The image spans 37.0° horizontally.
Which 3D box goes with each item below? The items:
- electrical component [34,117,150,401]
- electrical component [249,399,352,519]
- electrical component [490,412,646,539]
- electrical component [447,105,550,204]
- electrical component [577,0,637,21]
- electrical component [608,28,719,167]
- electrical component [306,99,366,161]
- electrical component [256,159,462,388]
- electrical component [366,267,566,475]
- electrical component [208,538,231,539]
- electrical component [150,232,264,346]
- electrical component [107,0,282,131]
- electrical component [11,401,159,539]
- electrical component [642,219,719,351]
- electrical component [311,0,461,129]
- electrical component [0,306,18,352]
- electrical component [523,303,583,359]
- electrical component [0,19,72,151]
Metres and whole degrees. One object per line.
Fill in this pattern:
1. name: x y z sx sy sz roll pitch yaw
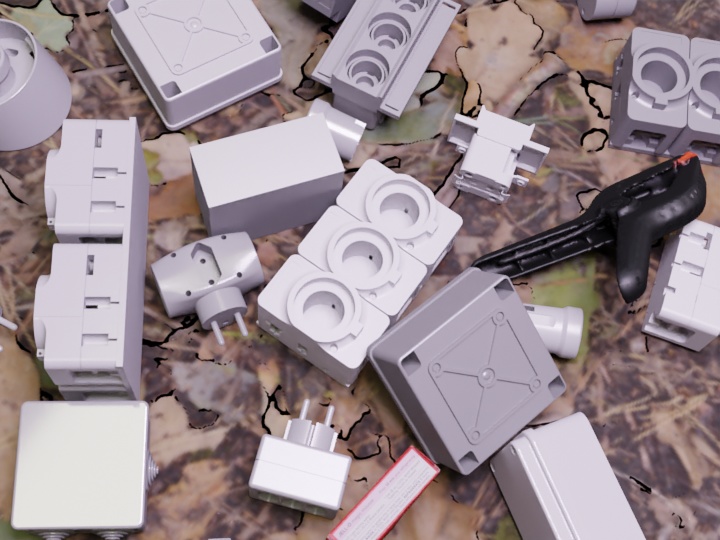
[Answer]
1. electrical component: -0.193 -0.004 0.786 0.060 0.105 0.186 0 69 -5
2. electrical component: -0.039 0.132 0.779 0.066 0.047 0.076 15 68 0
3. electrical component: 0.146 0.168 0.767 0.057 0.078 0.113 -19 72 -15
4. electrical component: 0.109 -0.092 0.883 0.081 0.042 0.063 21 70 4
5. electrical component: 0.194 -0.285 0.960 0.074 0.052 0.138 -6 70 -8
6. electrical component: 0.295 -0.143 0.909 0.150 0.061 0.089 10 68 -2
7. electrical component: -0.023 -0.113 0.880 0.046 0.040 0.040 23 68 -1
8. electrical component: 0.000 0.000 0.826 0.089 0.061 0.150 34 70 8
9. electrical component: 0.078 0.072 0.783 0.109 0.056 0.108 -37 110 -18
10. electrical component: -0.135 0.221 0.723 0.121 0.078 0.063 0 40 -6
11. electrical component: -0.110 0.019 0.818 0.077 0.043 0.079 -20 72 -13
12. electrical component: -0.136 -0.188 0.888 0.109 0.056 0.108 -28 74 -15
13. electrical component: -0.194 0.141 0.760 0.100 0.048 0.099 0 69 -5
14. electrical component: 0.268 0.012 0.853 0.056 0.050 0.089 20 68 4
15. electrical component: 0.022 -0.184 0.898 0.079 0.063 0.121 26 69 5
16. electrical component: -0.293 0.033 0.795 0.079 0.043 0.077 27 69 5
17. electrical component: 0.147 0.046 0.835 0.046 0.040 0.040 9 68 4
18. electrical component: -0.292 -0.150 0.868 0.099 0.064 0.099 -3 65 7
